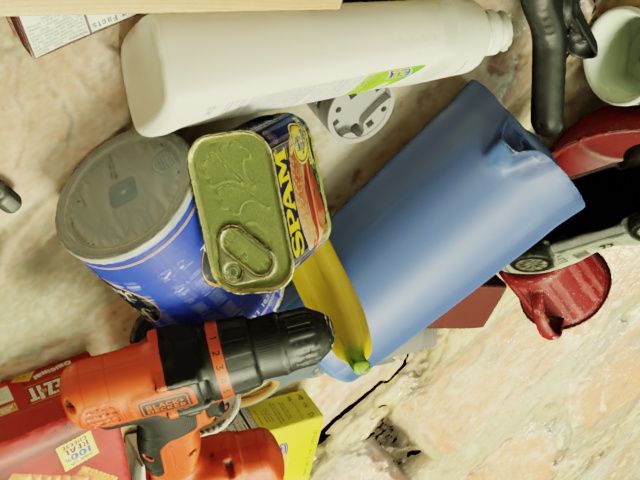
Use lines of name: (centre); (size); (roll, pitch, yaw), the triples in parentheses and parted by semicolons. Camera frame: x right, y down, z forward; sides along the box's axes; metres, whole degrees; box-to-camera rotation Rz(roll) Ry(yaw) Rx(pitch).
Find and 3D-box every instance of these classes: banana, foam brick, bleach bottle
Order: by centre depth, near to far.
bleach bottle: (0.007, -0.120, 0.686); (0.250, 0.103, 0.068); (-11, 90, -23)
banana: (-0.005, 0.011, 0.768); (0.037, 0.198, 0.070); (-23, 164, -14)
foam brick: (0.120, 0.045, 0.971); (0.078, 0.053, 0.051); (3, 123, -39)

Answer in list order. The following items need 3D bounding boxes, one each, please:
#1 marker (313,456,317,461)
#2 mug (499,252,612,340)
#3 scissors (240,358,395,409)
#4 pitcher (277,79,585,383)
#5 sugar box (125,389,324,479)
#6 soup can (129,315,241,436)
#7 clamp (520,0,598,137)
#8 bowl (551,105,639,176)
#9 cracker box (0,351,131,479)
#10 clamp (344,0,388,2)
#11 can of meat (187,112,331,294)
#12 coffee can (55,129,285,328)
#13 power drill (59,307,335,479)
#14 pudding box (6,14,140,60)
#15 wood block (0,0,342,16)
marker: (-0.057, 0.241, 1.036); (0.121, 0.020, 0.020); (-36, 139, -5)
mug: (0.212, 0.036, 0.992); (0.093, 0.117, 0.081); (-7, 146, 33)
scissors: (-0.009, 0.101, 0.951); (0.201, 0.016, 0.096); (-14, 132, -28)
pitcher: (0.079, 0.000, 0.857); (0.243, 0.145, 0.149); (-41, 127, 6)
sugar box: (-0.088, 0.197, 0.955); (0.175, 0.048, 0.093); (-13, 133, -29)
soup can: (-0.104, 0.103, 0.843); (0.068, 0.069, 0.102); (-28, 138, -14)
clamp: (0.174, -0.166, 0.804); (0.171, 0.039, 0.120); (60, 40, -43)
bowl: (0.273, -0.073, 0.944); (0.162, 0.055, 0.162); (6, 152, 3)
cracker box: (-0.230, 0.209, 0.826); (0.164, 0.072, 0.214); (-19, 129, -23)
clamp: (0.091, -0.226, 0.715); (0.164, 0.036, 0.210); (-3, 133, -51)
can of meat: (-0.035, -0.027, 0.684); (0.083, 0.057, 0.102); (-41, 123, -65)
coffee can: (-0.099, 0.005, 0.732); (0.103, 0.103, 0.140); (-39, 139, -2)
power drill: (-0.073, 0.123, 0.758); (0.184, 0.057, 0.187); (-13, 140, -3)
pudding box: (-0.142, -0.169, 0.597); (0.090, 0.039, 0.113); (-28, 139, -16)
wood block: (-0.084, -0.173, 0.538); (0.205, 0.090, 0.091); (-11, 130, -36)
